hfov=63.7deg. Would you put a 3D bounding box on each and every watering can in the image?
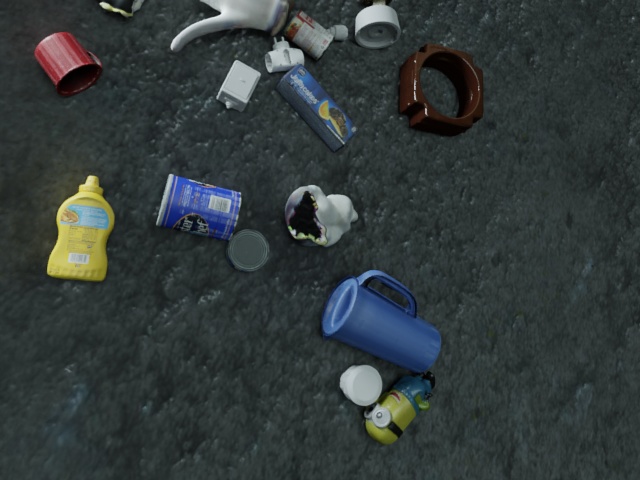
[{"bbox_3d":[-0.174,-0.511,1.108,0.223,0.103,0.352,20,73,-17],"label":"watering can"}]

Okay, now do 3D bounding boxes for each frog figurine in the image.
[{"bbox_3d":[0.003,-0.056,1.110,0.138,0.121,0.161,57,31,4],"label":"frog figurine"}]
